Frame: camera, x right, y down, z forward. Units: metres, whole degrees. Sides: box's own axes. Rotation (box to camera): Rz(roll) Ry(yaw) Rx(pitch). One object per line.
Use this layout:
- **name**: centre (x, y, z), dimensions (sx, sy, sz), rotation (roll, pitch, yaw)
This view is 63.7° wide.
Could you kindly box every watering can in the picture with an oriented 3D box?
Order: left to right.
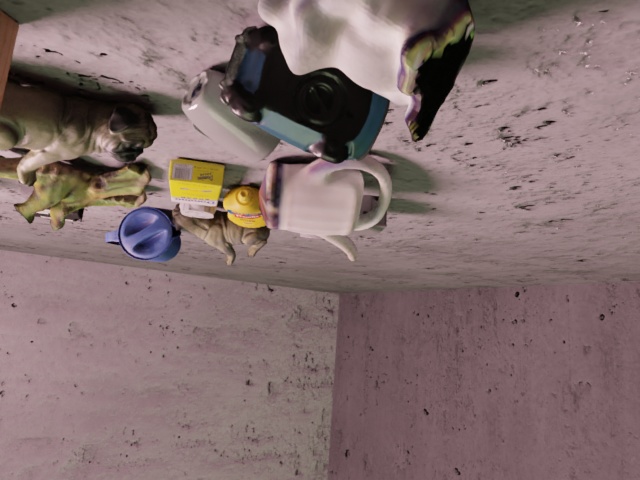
- **watering can**: centre (0.003, -0.046, 0.922), dimensions (0.224, 0.106, 0.340), rotation (4, 150, -5)

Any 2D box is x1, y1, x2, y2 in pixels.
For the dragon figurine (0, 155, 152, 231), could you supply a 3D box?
- **dragon figurine**: centre (-0.434, -0.114, 0.934), dimensions (0.243, 0.123, 0.407), rotation (-13, 171, -2)

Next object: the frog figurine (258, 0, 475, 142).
- **frog figurine**: centre (0.037, -0.172, 0.420), dimensions (0.161, 0.122, 0.137), rotation (38, -169, 22)
